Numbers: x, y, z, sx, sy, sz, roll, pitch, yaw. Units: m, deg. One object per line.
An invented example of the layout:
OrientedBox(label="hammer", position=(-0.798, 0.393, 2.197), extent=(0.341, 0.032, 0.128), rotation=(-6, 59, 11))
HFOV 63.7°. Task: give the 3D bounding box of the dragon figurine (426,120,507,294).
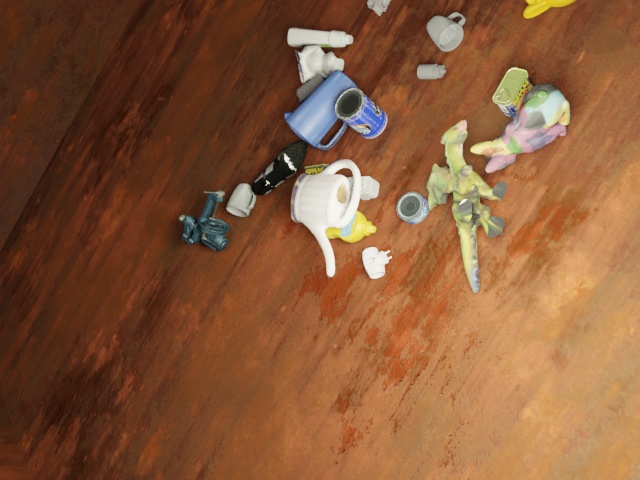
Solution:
OrientedBox(label="dragon figurine", position=(0.346, -0.094, 1.306), extent=(0.122, 0.405, 0.246), rotation=(-2, 17, -15))

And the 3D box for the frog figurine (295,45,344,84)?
OrientedBox(label="frog figurine", position=(0.001, -0.611, 1.789), extent=(0.159, 0.138, 0.122), rotation=(-11, -6, -2))

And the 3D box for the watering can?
OrientedBox(label="watering can", position=(0.005, -0.075, 1.496), extent=(0.224, 0.351, 0.103), rotation=(7, -15, 39))
